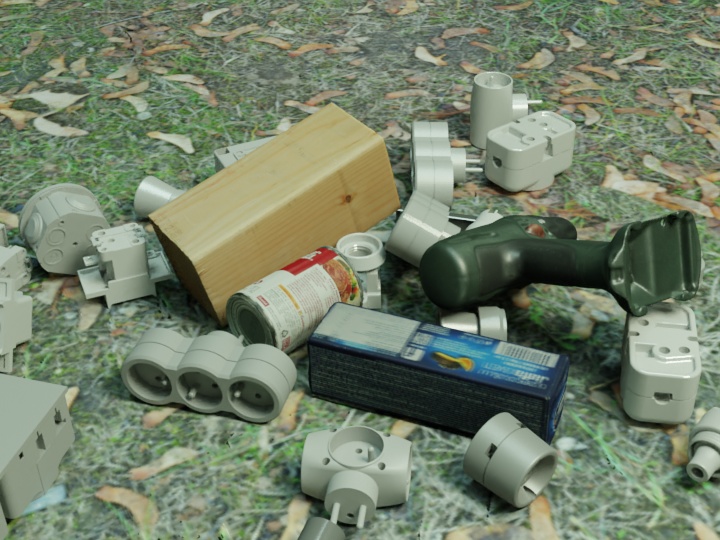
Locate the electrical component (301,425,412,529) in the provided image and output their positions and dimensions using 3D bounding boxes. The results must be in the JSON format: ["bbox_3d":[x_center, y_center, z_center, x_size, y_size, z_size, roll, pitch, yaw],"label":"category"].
[{"bbox_3d":[-0.004,0.154,0.774,0.077,0.044,0.079,4,35,7],"label":"electrical component"}]

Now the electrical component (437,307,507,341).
[{"bbox_3d":[0.095,0.053,0.914,0.055,0.045,0.045,-1,35,0],"label":"electrical component"}]

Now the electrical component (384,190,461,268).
[{"bbox_3d":[0.069,-0.031,0.999,0.074,0.052,0.138,29,11,0],"label":"electrical component"}]

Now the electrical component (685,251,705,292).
[{"bbox_3d":[0.297,-0.007,0.978,0.035,0.061,0.035,-1,35,1],"label":"electrical component"}]

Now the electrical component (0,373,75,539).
[{"bbox_3d":[-0.297,0.156,0.767,0.105,0.060,0.186,9,36,14],"label":"electrical component"}]

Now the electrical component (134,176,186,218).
[{"bbox_3d":[-0.192,-0.066,1.097,0.065,0.044,0.044,18,39,17],"label":"electrical component"}]

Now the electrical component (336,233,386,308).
[{"bbox_3d":[0.000,0.000,0.982,0.048,0.055,0.066,-1,35,0],"label":"electrical component"}]

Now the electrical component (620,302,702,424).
[{"bbox_3d":[0.240,0.076,0.864,0.054,0.059,0.095,5,36,9],"label":"electrical component"}]

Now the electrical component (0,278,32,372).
[{"bbox_3d":[-0.350,0.041,0.924,0.121,0.078,0.063,5,6,8],"label":"electrical component"}]

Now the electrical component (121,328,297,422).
[{"bbox_3d":[-0.118,0.075,0.883,0.138,0.052,0.073,8,36,13],"label":"electrical component"}]

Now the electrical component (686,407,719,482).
[{"bbox_3d":[0.264,0.132,0.798,0.043,0.043,0.062,25,44,32],"label":"electrical component"}]

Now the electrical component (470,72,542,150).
[{"bbox_3d":[0.166,-0.180,1.214,0.079,0.077,0.043,-2,35,-2],"label":"electrical component"}]

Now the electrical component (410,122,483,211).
[{"bbox_3d":[0.093,-0.111,1.139,0.074,0.052,0.138,1,34,0],"label":"electrical component"}]

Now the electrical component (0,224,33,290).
[{"bbox_3d":[-0.348,-0.003,1.011,0.064,0.042,0.081,16,39,17],"label":"electrical component"}]

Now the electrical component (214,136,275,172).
[{"bbox_3d":[-0.084,-0.090,1.113,0.109,0.056,0.108,-16,38,-20],"label":"electrical component"}]

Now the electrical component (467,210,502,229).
[{"bbox_3d":[0.123,-0.034,1.042,0.040,0.040,0.046,12,32,18],"label":"electrical component"}]

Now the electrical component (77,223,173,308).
[{"bbox_3d":[-0.219,-0.006,0.992,0.081,0.063,0.042,-14,38,-18],"label":"electrical component"}]

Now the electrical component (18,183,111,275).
[{"bbox_3d":[-0.280,-0.038,1.026,0.080,0.080,0.051,-19,44,-24],"label":"electrical component"}]

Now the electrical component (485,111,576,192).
[{"bbox_3d":[0.181,-0.124,1.149,0.095,0.059,0.054,-24,41,-29],"label":"electrical component"}]

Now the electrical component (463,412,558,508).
[{"bbox_3d":[0.111,0.140,0.784,0.055,0.055,0.047,-29,48,-34],"label":"electrical component"}]
